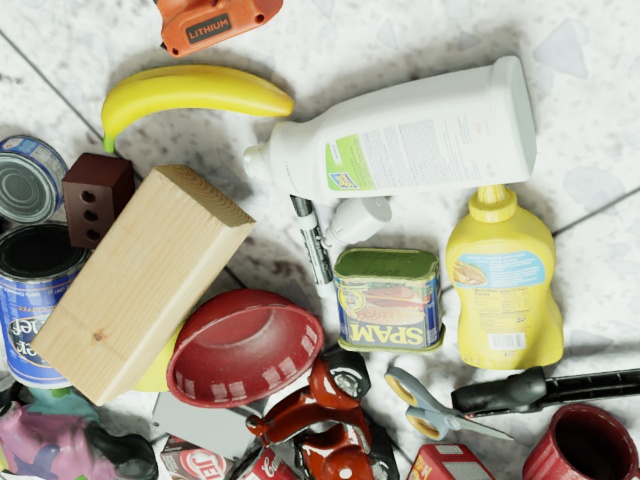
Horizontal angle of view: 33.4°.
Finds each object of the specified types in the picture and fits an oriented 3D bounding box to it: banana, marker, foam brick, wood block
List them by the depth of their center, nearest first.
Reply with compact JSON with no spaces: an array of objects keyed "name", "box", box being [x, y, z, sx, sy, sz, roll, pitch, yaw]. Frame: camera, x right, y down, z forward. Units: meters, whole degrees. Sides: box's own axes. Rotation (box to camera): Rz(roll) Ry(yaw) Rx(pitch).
[{"name":"banana","box":[-0.122,-0.125,0.949,0.198,0.037,0.069,-7,139,24]},{"name":"wood block","box":[-0.162,0.039,0.982,0.091,0.090,0.206,39,102,7]},{"name":"marker","box":[-0.007,0.001,1.010,0.020,0.020,0.121,-4,123,20]},{"name":"foam brick","box":[-0.211,-0.036,1.028,0.053,0.051,0.078,8,126,12]}]

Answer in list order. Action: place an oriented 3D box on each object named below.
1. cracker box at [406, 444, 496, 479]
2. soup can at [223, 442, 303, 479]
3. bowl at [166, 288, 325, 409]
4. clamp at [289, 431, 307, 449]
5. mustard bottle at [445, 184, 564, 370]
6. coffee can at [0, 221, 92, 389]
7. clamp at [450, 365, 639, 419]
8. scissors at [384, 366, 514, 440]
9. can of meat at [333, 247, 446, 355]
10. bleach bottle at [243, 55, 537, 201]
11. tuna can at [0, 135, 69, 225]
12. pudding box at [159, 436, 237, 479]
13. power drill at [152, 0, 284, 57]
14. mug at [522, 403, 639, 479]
[{"name":"cracker box","box":[0.151,0.332,1.060,0.072,0.214,0.164,5,117,-34]},{"name":"soup can","box":[-0.048,0.276,1.149,0.102,0.068,0.069,45,125,-6]},{"name":"bowl","box":[-0.079,0.098,1.051,0.162,0.055,0.162,-15,141,-13]},{"name":"clamp","box":[0.026,0.275,1.180,0.171,0.039,0.120,15,131,9]},{"name":"mustard bottle","box":[0.162,0.027,0.949,0.096,0.058,0.191,-2,123,17]},{"name":"coffee can","box":[-0.277,0.066,1.088,0.103,0.102,0.140,9,126,11]},{"name":"clamp","box":[0.187,0.141,0.987,0.164,0.036,0.210,9,161,-40]},{"name":"scissors","box":[0.113,0.156,1.016,0.096,0.016,0.202,51,162,0]},{"name":"can of meat","box":[0.065,0.056,1.003,0.102,0.057,0.084,2,122,15]},{"name":"bleach bottle","box":[0.050,-0.086,0.904,0.251,0.068,0.102,-5,121,23]},{"name":"tuna can","box":[-0.291,-0.058,1.049,0.086,0.033,0.086,9,126,12]},{"name":"pudding box","box":[-0.119,0.270,1.222,0.090,0.039,0.113,-11,120,23]},{"name":"power drill","box":[-0.103,-0.251,0.841,0.185,0.057,0.187,-15,116,30]},{"name":"mug","box":[0.260,0.224,1.040,0.117,0.093,0.082,20,133,-4]}]
